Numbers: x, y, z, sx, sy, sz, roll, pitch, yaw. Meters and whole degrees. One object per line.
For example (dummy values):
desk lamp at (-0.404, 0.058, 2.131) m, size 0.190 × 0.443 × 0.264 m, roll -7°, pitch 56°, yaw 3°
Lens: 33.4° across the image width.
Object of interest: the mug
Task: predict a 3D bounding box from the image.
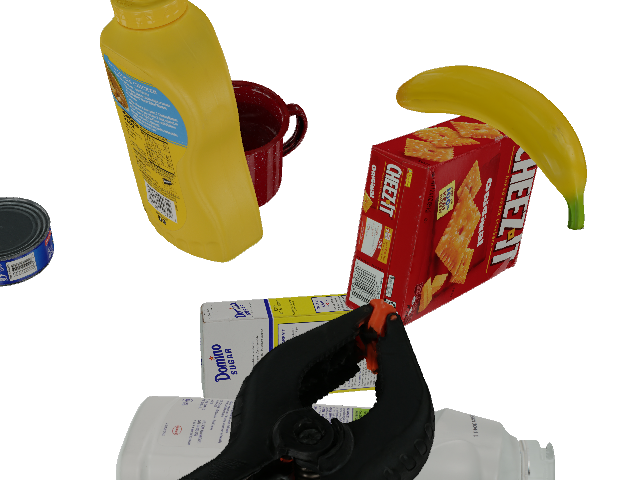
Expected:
mug at (-0.064, -0.085, 0.943) m, size 0.117 × 0.093 × 0.081 m, roll -26°, pitch -34°, yaw -22°

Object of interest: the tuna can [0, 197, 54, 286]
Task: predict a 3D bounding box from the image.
tuna can at (-0.278, 0.001, 0.935) m, size 0.086 × 0.034 × 0.086 m, roll 0°, pitch 40°, yaw 0°

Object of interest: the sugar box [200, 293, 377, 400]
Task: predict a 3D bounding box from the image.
sugar box at (-0.026, 0.101, 1.016) m, size 0.176 × 0.093 × 0.048 m, roll -2°, pitch 25°, yaw -8°

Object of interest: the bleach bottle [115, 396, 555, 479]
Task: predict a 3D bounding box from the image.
bleach bottle at (0.013, 0.137, 0.636) m, size 0.251 × 0.068 × 0.102 m, roll 1°, pitch 19°, yaw 3°

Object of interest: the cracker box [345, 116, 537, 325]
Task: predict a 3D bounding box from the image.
cracker box at (0.123, -0.027, 1.014) m, size 0.072 × 0.164 × 0.213 m, roll 26°, pitch 31°, yaw 32°

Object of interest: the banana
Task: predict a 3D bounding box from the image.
banana at (0.126, -0.087, 0.772) m, size 0.037 × 0.070 × 0.198 m, roll 5°, pitch 30°, yaw -44°

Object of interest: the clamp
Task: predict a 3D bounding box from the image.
clamp at (0.003, 0.090, 0.395) m, size 0.120 × 0.039 × 0.171 m, roll 27°, pitch 50°, yaw 19°

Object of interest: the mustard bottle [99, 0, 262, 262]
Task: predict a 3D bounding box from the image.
mustard bottle at (-0.086, -0.081, 0.629) m, size 0.058 × 0.191 × 0.096 m, roll -33°, pitch 48°, yaw -24°
